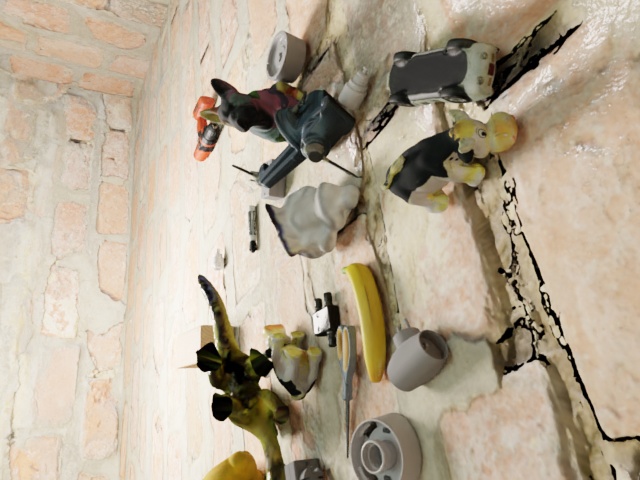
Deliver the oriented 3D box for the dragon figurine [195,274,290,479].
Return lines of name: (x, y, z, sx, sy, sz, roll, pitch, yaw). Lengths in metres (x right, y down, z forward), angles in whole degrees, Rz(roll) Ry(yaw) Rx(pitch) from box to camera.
dragon figurine: (-0.143, 0.277, 0.968, 0.122, 0.418, 0.237, -18, -33, -12)

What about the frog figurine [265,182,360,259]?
frog figurine: (0.003, -0.045, 0.893, 0.158, 0.140, 0.120, -30, -48, 11)
